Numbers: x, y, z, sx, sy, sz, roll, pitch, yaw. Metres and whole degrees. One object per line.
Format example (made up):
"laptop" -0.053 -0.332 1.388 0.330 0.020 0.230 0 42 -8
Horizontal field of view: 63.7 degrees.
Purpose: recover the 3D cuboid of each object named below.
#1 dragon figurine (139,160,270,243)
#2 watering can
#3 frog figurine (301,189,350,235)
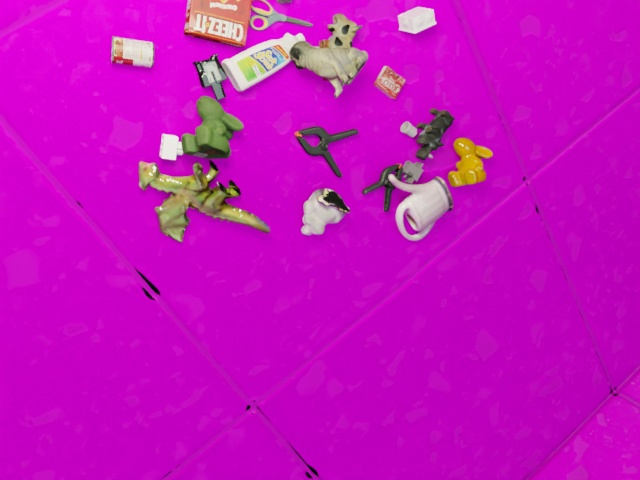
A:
"dragon figurine" -0.358 -0.091 1.509 0.242 0.124 0.405 -38 114 8
"watering can" 0.348 -0.140 1.773 0.226 0.106 0.340 -36 135 -12
"frog figurine" 0.005 -0.084 1.672 0.137 0.125 0.156 8 137 -34
